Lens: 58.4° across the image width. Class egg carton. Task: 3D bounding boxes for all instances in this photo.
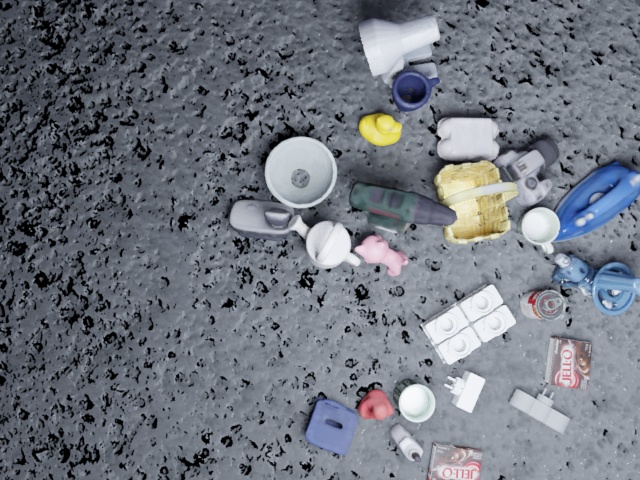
[{"bbox_3d":[0.354,-0.240,1.373,0.150,0.069,0.107,-1,84,-2],"label":"egg carton"}]

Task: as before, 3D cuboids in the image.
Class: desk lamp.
[{"bbox_3d":[0.183,-0.439,1.313,0.203,0.213,0.118,-14,85,-3],"label":"desk lamp"}]

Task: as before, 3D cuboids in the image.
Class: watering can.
[{"bbox_3d":[0.011,0.007,1.271,0.173,0.194,0.101,10,84,-1],"label":"watering can"}]

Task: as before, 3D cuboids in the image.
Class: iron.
[{"bbox_3d":[0.644,-0.080,1.332,0.258,0.141,0.118,-38,87,-5],"label":"iron"}]

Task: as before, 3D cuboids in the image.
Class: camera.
[{"bbox_3d":[0.508,-0.171,1.356,0.137,0.101,0.143,-34,86,-5],"label":"camera"}]

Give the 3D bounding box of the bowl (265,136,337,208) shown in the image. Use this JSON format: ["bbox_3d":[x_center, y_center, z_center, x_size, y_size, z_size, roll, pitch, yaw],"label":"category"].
[{"bbox_3d":[-0.045,-0.154,1.345,0.167,0.074,0.167,0,84,-2],"label":"bowl"}]

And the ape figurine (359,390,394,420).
[{"bbox_3d":[0.130,0.379,1.289,0.078,0.092,0.076,18,84,0],"label":"ape figurine"}]

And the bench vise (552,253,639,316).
[{"bbox_3d":[0.627,0.101,1.273,0.207,0.219,0.121,12,84,-1],"label":"bench vise"}]

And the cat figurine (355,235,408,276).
[{"bbox_3d":[0.144,0.030,1.312,0.128,0.117,0.067,25,84,1],"label":"cat figurine"}]

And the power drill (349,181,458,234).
[{"bbox_3d":[0.174,-0.068,1.278,0.229,0.208,0.076,15,84,0],"label":"power drill"}]

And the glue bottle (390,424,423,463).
[{"bbox_3d":[0.195,0.453,1.244,0.037,0.173,0.078,-43,87,-5],"label":"glue bottle"}]

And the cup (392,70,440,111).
[{"bbox_3d":[0.223,-0.350,1.366,0.118,0.095,0.092,-23,85,-4],"label":"cup"}]

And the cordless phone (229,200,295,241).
[{"bbox_3d":[-0.131,-0.054,1.276,0.147,0.185,0.094,3,84,-2],"label":"cordless phone"}]

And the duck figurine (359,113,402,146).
[{"bbox_3d":[0.146,-0.271,1.359,0.104,0.086,0.077,14,84,-1],"label":"duck figurine"}]

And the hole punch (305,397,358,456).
[{"bbox_3d":[0.025,0.415,1.282,0.108,0.091,0.101,21,84,0],"label":"hole punch"}]
